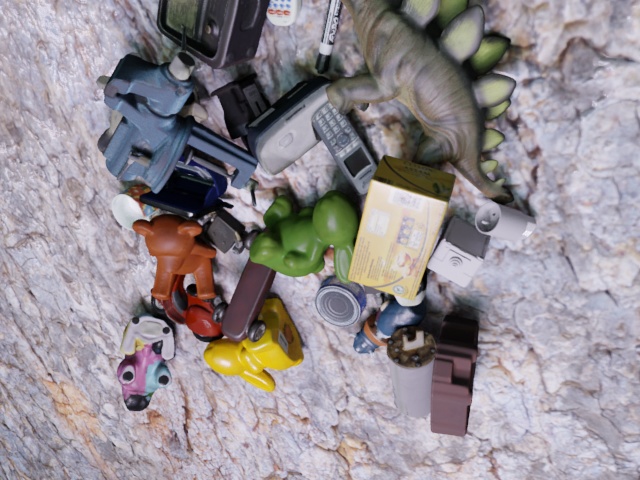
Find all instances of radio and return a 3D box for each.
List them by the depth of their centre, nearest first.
[{"bbox_3d":[-0.127,-0.343,0.683,0.131,0.073,0.229,40,136,14],"label":"radio"}]

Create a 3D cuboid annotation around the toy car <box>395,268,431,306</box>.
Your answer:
[{"bbox_3d":[0.118,0.002,0.790,0.056,0.073,0.201,-8,114,28],"label":"toy car"}]

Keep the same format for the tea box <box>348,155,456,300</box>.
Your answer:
[{"bbox_3d":[0.101,-0.013,0.689,0.098,0.068,0.169,19,132,8],"label":"tea box"}]

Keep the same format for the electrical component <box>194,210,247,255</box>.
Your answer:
[{"bbox_3d":[-0.171,-0.015,0.935,0.102,0.045,0.078,46,125,-5],"label":"electrical component"}]

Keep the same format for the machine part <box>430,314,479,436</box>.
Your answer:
[{"bbox_3d":[0.206,0.203,0.809,0.056,0.179,0.179,6,120,19],"label":"machine part"}]

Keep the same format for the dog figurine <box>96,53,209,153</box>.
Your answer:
[{"bbox_3d":[-0.271,-0.176,0.872,0.172,0.121,0.190,33,140,9],"label":"dog figurine"}]

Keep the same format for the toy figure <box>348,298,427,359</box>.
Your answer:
[{"bbox_3d":[0.111,0.143,0.885,0.154,0.058,0.064,-44,58,40],"label":"toy figure"}]

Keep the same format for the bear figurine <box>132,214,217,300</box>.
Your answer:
[{"bbox_3d":[-0.237,0.031,0.895,0.120,0.196,0.132,0,82,-6],"label":"bear figurine"}]

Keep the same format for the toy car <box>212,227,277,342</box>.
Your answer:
[{"bbox_3d":[-0.108,0.074,0.910,0.089,0.053,0.202,21,85,22],"label":"toy car"}]

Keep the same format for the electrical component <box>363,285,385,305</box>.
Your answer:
[{"bbox_3d":[0.099,0.063,0.867,0.063,0.021,0.093,-8,114,28],"label":"electrical component"}]

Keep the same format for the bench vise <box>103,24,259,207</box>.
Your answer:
[{"bbox_3d":[-0.179,-0.140,0.735,0.240,0.129,0.223,27,120,-25],"label":"bench vise"}]

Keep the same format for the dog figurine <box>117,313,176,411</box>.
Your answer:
[{"bbox_3d":[-0.383,0.267,1.163,0.108,0.191,0.219,8,157,-21],"label":"dog figurine"}]

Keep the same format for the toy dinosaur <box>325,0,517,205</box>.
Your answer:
[{"bbox_3d":[0.111,-0.218,0.656,0.198,0.105,0.471,-36,108,28],"label":"toy dinosaur"}]

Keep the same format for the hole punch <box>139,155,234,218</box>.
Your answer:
[{"bbox_3d":[-0.216,-0.097,0.871,0.142,0.116,0.092,14,104,10],"label":"hole punch"}]

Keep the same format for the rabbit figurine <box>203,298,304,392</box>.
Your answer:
[{"bbox_3d":[-0.126,0.202,0.997,0.173,0.122,0.162,-19,132,12],"label":"rabbit figurine"}]

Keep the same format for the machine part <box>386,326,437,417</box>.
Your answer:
[{"bbox_3d":[0.151,0.215,0.866,0.079,0.079,0.242,10,141,20],"label":"machine part"}]

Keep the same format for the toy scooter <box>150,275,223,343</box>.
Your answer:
[{"bbox_3d":[-0.248,0.110,1.029,0.184,0.075,0.135,25,124,16],"label":"toy scooter"}]

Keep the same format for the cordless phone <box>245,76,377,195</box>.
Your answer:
[{"bbox_3d":[-0.004,-0.119,0.754,0.146,0.089,0.184,-41,115,-7],"label":"cordless phone"}]

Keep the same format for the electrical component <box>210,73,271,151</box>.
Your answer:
[{"bbox_3d":[-0.104,-0.177,0.794,0.048,0.075,0.119,-15,106,32],"label":"electrical component"}]

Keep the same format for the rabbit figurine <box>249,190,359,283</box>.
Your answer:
[{"bbox_3d":[-0.002,-0.002,0.809,0.159,0.121,0.170,42,137,-16],"label":"rabbit figurine"}]
